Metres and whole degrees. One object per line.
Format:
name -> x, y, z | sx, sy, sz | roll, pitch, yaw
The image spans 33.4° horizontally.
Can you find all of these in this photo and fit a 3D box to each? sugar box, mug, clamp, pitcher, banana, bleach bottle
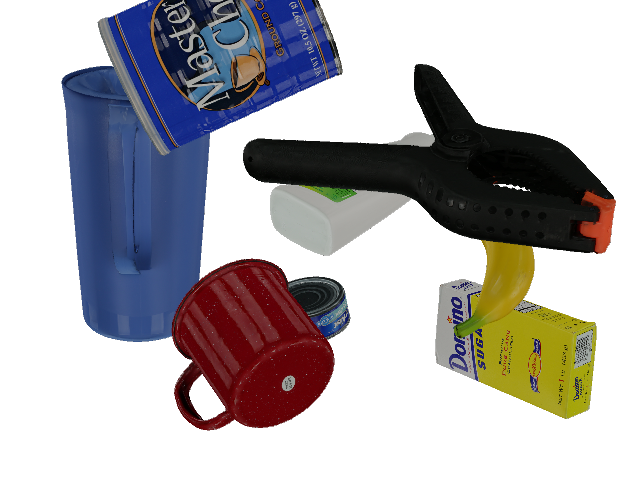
sugar box -> 0.194, 0.107, 1.089 | 0.048, 0.093, 0.177 | -12, 20, -41
mug -> -0.052, 0.081, 0.732 | 0.082, 0.117, 0.093 | 49, 3, 40
clamp -> 0.068, -0.041, 0.611 | 0.164, 0.036, 0.210 | -25, 39, -29
pitcher -> -0.166, -0.031, 0.971 | 0.145, 0.243, 0.148 | 21, 28, 38
banana -> 0.138, 0.002, 0.879 | 0.069, 0.037, 0.197 | -3, 38, 5
bleach bottle -> 0.062, -0.073, 1.274 | 0.103, 0.068, 0.250 | 28, 45, 34

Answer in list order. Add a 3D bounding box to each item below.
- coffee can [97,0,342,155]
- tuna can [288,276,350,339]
coffee can -> -0.069, -0.134, 0.745 | 0.140, 0.103, 0.103 | -25, 1, -1
tuna can -> -0.013, 0.072, 1.115 | 0.086, 0.034, 0.086 | -9, 26, 4
